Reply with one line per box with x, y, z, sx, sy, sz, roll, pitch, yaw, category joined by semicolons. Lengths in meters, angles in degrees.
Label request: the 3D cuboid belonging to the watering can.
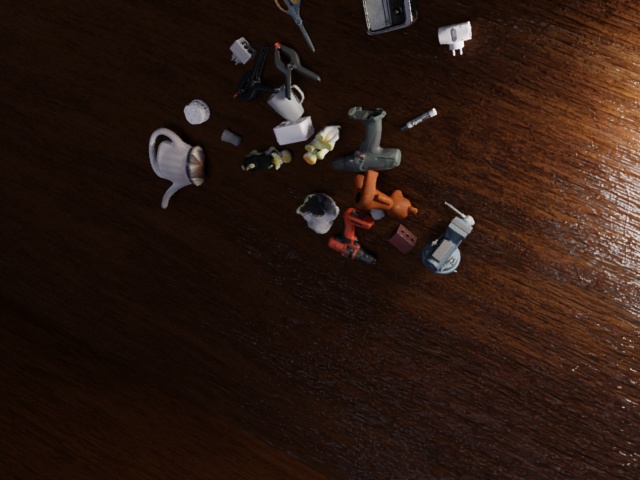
-0.534;-0.254;1.937;0.225;0.106;0.340;13;125;17;watering can

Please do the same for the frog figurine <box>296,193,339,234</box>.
0.005;-0.091;1.803;0.137;0.125;0.157;-11;153;22;frog figurine
